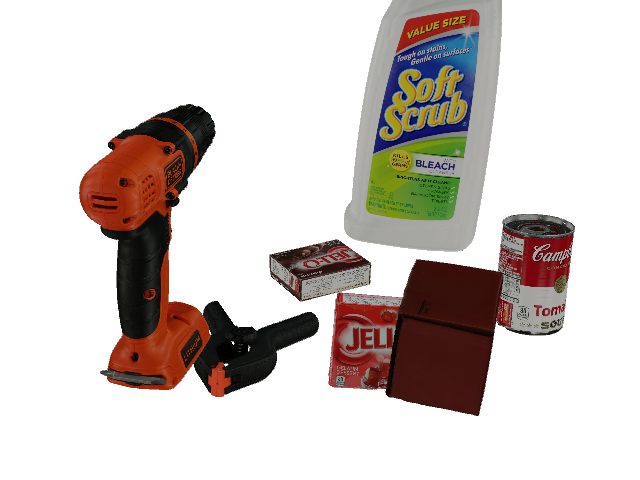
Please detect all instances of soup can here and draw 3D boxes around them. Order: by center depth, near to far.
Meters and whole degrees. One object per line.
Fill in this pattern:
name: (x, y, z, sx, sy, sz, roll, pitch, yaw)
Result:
soup can: (0.205, 0.033, 1.028, 0.068, 0.102, 0.068, 2, 18, -1)

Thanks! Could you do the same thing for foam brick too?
foam brick: (0.070, 0.051, 0.590, 0.053, 0.051, 0.078, 10, 24, 10)

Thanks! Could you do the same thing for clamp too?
clamp: (-0.084, 0.099, 1.035, 0.120, 0.039, 0.171, 3, 16, 21)

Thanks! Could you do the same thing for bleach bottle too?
bleach bottle: (0.073, -0.119, 0.751, 0.102, 0.251, 0.068, 7, 26, 11)

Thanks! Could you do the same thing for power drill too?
power drill: (-0.120, 0.002, 0.801, 0.057, 0.188, 0.184, 5, 23, 15)

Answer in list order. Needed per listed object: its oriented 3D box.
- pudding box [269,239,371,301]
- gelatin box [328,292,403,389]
pudding box: (-0.001, 0.040, 1.454, 0.113, 0.039, 0.090, -15, 27, -26)
gelatin box: (0.053, 0.083, 0.863, 0.089, 0.073, 0.030, 5, 15, 0)
